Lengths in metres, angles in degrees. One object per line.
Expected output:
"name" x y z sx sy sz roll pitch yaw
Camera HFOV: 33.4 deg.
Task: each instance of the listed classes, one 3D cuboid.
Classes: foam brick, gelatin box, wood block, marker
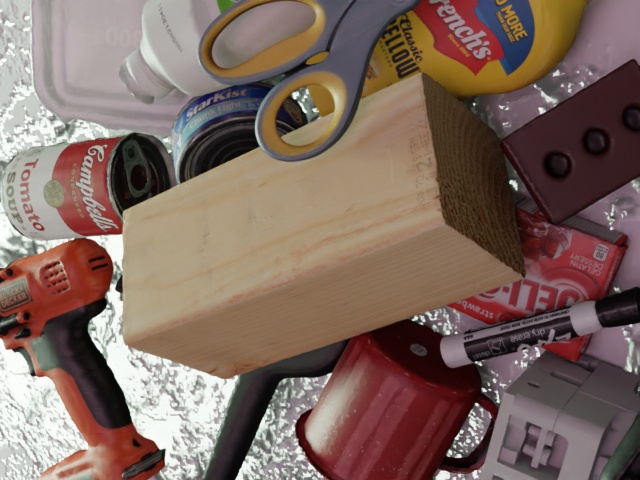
"foam brick" 0.139 -0.049 0.546 0.078 0.051 0.053 -32 87 7
"gelatin box" 0.119 0.017 0.602 0.089 0.030 0.073 25 114 23
"wood block" -0.004 0.000 0.591 0.206 0.090 0.090 -22 60 30
"marker" 0.122 0.048 0.579 0.121 0.020 0.020 -19 93 31

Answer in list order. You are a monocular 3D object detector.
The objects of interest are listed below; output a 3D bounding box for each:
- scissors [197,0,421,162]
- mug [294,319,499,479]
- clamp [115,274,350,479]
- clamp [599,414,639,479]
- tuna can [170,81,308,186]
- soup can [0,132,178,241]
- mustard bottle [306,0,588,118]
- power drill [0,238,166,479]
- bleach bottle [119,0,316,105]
"scissors" 0.037 -0.100 0.523 0.202 0.016 0.096 -13 92 14
"mug" 0.054 0.103 0.635 0.117 0.093 0.082 23 111 -10
"clamp" -0.043 0.049 0.699 0.210 0.036 0.164 -40 75 28
"clamp" 0.190 0.058 0.513 0.120 0.171 0.039 -15 139 34
"tuna can" -0.046 -0.052 0.646 0.086 0.086 0.034 -47 37 30
"soup can" -0.157 -0.035 0.724 0.102 0.068 0.068 -4 101 31
"mustard bottle" 0.080 -0.121 0.573 0.192 0.058 0.096 -24 91 32
"power drill" -0.205 0.106 0.793 0.185 0.057 0.187 -21 92 32
"bleach bottle" -0.015 -0.165 0.573 0.251 0.068 0.102 -36 59 21
